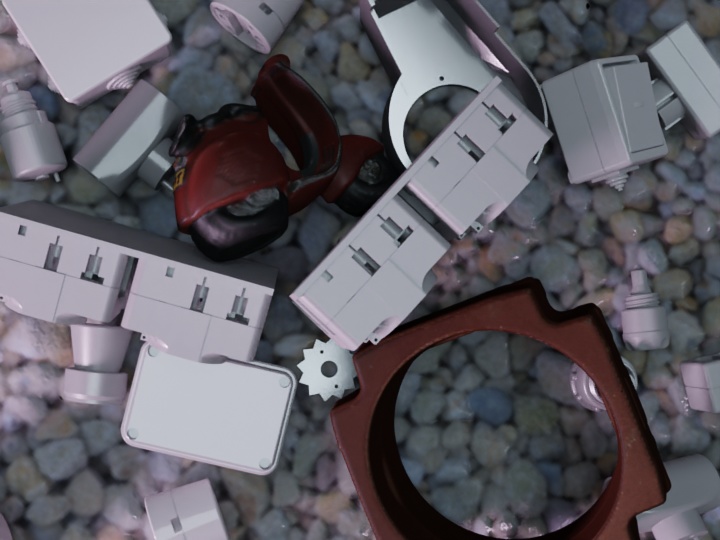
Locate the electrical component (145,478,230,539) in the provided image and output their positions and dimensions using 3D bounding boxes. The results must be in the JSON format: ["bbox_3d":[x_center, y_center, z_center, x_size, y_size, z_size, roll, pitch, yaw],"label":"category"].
[{"bbox_3d":[-0.123,0.181,0.771,0.047,0.055,0.055,-19,89,-10],"label":"electrical component"}]

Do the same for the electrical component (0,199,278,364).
[{"bbox_3d":[-0.156,0.009,0.745,0.186,0.105,0.060,16,96,-5],"label":"electrical component"}]

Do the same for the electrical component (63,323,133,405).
[{"bbox_3d":[-0.189,0.067,0.774,0.045,0.045,0.055,6,87,-6],"label":"electrical component"}]

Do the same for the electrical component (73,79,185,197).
[{"bbox_3d":[-0.154,-0.085,0.785,0.079,0.044,0.077,39,84,-3],"label":"electrical component"}]

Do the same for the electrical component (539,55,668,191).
[{"bbox_3d":[0.188,-0.107,0.801,0.062,0.061,0.096,-17,89,-45],"label":"electrical component"}]

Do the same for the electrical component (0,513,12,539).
[{"bbox_3d":[-0.295,0.202,0.748,0.108,0.060,0.108,0,87,-6],"label":"electrical component"}]

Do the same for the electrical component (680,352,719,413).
[{"bbox_3d":[0.300,0.098,0.821,0.083,0.047,0.075,-13,88,-6],"label":"electrical component"}]

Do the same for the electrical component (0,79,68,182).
[{"bbox_3d":[-0.241,-0.100,0.779,0.040,0.040,0.078,-19,89,-6],"label":"electrical component"}]

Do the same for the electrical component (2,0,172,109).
[{"bbox_3d":[-0.195,-0.176,0.783,0.100,0.048,0.099,-33,91,-6],"label":"electrical component"}]

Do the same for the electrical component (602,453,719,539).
[{"bbox_3d":[0.231,0.182,0.796,0.077,0.043,0.079,-10,60,-18],"label":"electrical component"}]

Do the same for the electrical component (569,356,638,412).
[{"bbox_3d":[0.187,0.083,0.803,0.048,0.062,0.048,0,87,-6],"label":"electrical component"}]

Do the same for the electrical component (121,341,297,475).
[{"bbox_3d":[-0.107,0.097,0.774,0.113,0.057,0.078,14,86,-5],"label":"electrical component"}]

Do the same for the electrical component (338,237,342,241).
[{"bbox_3d":[0.000,0.000,0.791,0.048,0.055,0.066,11,86,-6],"label":"electrical component"}]

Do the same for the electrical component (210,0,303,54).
[{"bbox_3d":[-0.075,-0.196,0.794,0.055,0.055,0.047,36,81,-3],"label":"electrical component"}]

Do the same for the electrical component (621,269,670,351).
[{"bbox_3d":[0.217,0.031,0.823,0.035,0.035,0.061,-5,85,-6],"label":"electrical component"}]

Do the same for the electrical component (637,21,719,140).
[{"bbox_3d":[0.239,-0.133,0.828,0.076,0.047,0.083,-36,91,6],"label":"electrical component"}]

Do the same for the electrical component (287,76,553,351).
[{"bbox_3d":[0.039,-0.030,0.714,0.060,0.105,0.186,43,84,-3],"label":"electrical component"}]
